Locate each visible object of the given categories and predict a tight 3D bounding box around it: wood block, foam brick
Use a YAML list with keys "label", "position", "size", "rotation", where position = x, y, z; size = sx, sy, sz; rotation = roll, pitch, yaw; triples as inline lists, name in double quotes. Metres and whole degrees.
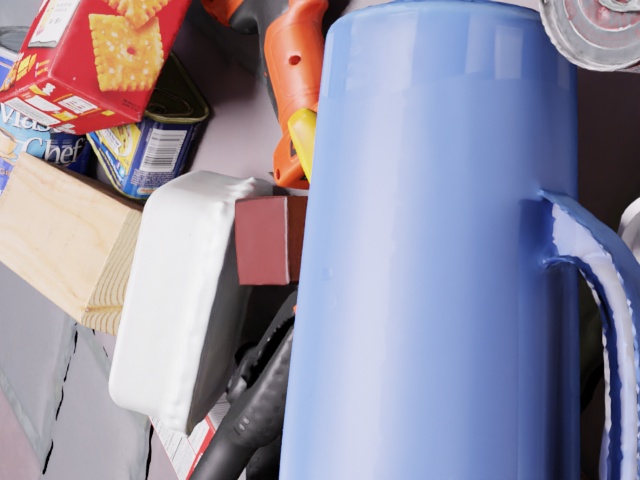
- label: "wood block"
  position: [-0.174, 0.005, 0.831]
  size: [0.206, 0.090, 0.090]
  rotation: [24, 90, 50]
- label: "foam brick"
  position: [-0.004, 0.001, 0.629]
  size: [0.053, 0.078, 0.051]
  rotation: [-1, 89, 54]

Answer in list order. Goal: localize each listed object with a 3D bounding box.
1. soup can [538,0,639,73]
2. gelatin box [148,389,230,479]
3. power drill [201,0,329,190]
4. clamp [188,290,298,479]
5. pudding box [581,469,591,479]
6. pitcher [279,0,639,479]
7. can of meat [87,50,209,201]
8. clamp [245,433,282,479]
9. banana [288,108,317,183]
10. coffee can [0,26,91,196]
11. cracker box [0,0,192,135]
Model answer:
- label: "soup can"
  position: [0.143, -0.095, 0.406]
  size: [0.069, 0.102, 0.068]
  rotation: [3, 94, 54]
- label: "gelatin box"
  position: [-0.094, 0.132, 0.796]
  size: [0.089, 0.030, 0.073]
  rotation: [56, 134, 36]
- label: "power drill"
  position: [0.003, -0.138, 0.635]
  size: [0.185, 0.057, 0.188]
  rotation: [-40, 58, 46]
- label: "clamp"
  position: [-0.038, 0.098, 0.619]
  size: [0.210, 0.036, 0.164]
  rotation: [-51, 14, 56]
- label: "pudding box"
  position: [0.099, 0.147, 0.527]
  size: [0.114, 0.039, 0.090]
  rotation: [53, 131, 38]
- label: "pitcher"
  position: [0.058, 0.027, 0.451]
  size: [0.145, 0.149, 0.243]
  rotation: [19, -106, -87]
- label: "can of meat"
  position: [-0.136, -0.091, 0.822]
  size: [0.102, 0.057, 0.084]
  rotation: [57, 135, 36]
- label: "clamp"
  position: [-0.034, 0.186, 0.661]
  size: [0.120, 0.039, 0.171]
  rotation: [109, 160, -59]
- label: "banana"
  position: [0.036, 0.021, 0.577]
  size: [0.037, 0.069, 0.198]
  rotation: [-23, 83, 15]
- label: "coffee can"
  position: [-0.248, -0.104, 0.934]
  size: [0.103, 0.102, 0.140]
  rotation: [40, 123, 45]
- label: "cracker box"
  position: [-0.130, -0.180, 0.718]
  size: [0.164, 0.072, 0.213]
  rotation: [2, 68, 63]
